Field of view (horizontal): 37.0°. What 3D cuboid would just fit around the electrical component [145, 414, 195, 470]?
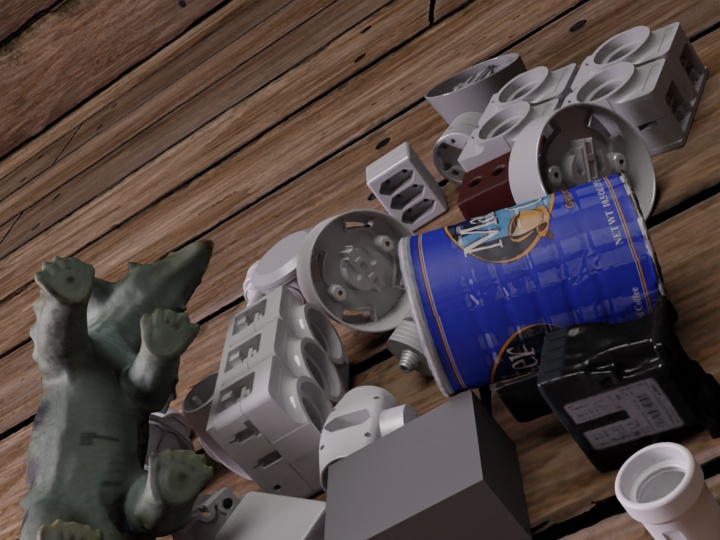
[{"bbox_3d":[-0.178,0.156,0.868,0.080,0.080,0.051,-25,32,29],"label":"electrical component"}]

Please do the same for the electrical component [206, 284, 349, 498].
[{"bbox_3d":[-0.053,0.088,0.795,0.062,0.089,0.150,-31,24,16],"label":"electrical component"}]

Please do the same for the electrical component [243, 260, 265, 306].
[{"bbox_3d":[-0.099,0.019,1.061,0.035,0.035,0.061,-25,29,28],"label":"electrical component"}]

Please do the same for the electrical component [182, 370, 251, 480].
[{"bbox_3d":[-0.094,0.109,0.832,0.044,0.077,0.079,-31,23,17],"label":"electrical component"}]

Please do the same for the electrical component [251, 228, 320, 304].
[{"bbox_3d":[-0.058,0.002,1.011,0.080,0.051,0.080,-31,24,16],"label":"electrical component"}]

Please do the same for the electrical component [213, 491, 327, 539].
[{"bbox_3d":[-0.056,0.189,0.664,0.100,0.048,0.099,-7,38,51],"label":"electrical component"}]

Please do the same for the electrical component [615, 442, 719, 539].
[{"bbox_3d":[0.150,0.111,0.511,0.040,0.046,0.040,-31,24,16],"label":"electrical component"}]

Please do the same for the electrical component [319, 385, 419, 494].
[{"bbox_3d":[0.018,0.111,0.709,0.079,0.043,0.077,-18,24,19],"label":"electrical component"}]

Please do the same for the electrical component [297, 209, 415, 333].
[{"bbox_3d":[0.000,0.000,0.877,0.099,0.099,0.064,-46,18,-17],"label":"electrical component"}]

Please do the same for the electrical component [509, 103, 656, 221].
[{"bbox_3d":[0.159,-0.070,0.774,0.099,0.099,0.064,-46,18,-18],"label":"electrical component"}]

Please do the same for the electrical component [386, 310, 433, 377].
[{"bbox_3d":[0.053,0.043,0.784,0.043,0.043,0.081,-7,38,50],"label":"electrical component"}]

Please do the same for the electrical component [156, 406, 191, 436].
[{"bbox_3d":[-0.178,0.136,0.953,0.044,0.044,0.065,-47,29,-19],"label":"electrical component"}]

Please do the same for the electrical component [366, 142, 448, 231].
[{"bbox_3d":[0.042,-0.083,1.003,0.047,0.065,0.076,-32,24,15],"label":"electrical component"}]

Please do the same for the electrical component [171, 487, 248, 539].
[{"bbox_3d":[-0.103,0.179,0.743,0.066,0.048,0.055,-41,5,-24],"label":"electrical component"}]

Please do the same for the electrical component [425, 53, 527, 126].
[{"bbox_3d":[0.121,-0.177,1.063,0.099,0.064,0.099,-32,24,16],"label":"electrical component"}]

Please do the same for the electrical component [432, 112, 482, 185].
[{"bbox_3d":[0.100,-0.113,0.989,0.055,0.055,0.047,-20,25,37],"label":"electrical component"}]

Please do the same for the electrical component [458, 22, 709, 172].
[{"bbox_3d":[0.181,-0.130,0.894,0.186,0.060,0.105,-17,31,41],"label":"electrical component"}]
